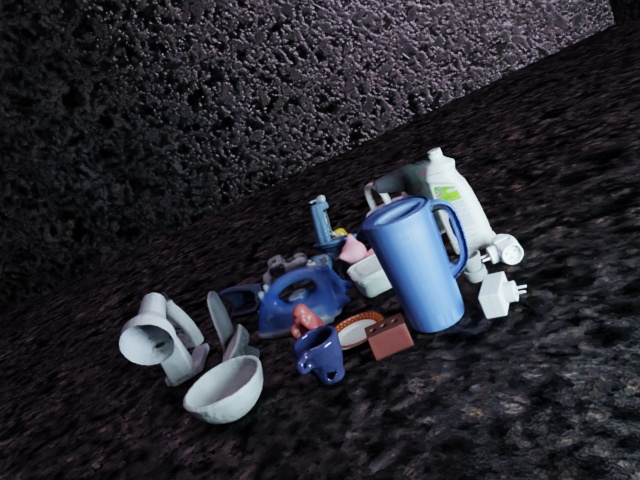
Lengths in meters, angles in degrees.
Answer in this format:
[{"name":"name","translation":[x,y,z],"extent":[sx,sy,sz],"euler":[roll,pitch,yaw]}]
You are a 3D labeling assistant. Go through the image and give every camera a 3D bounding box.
[{"name":"camera","translation":[-0.096,0.082,1.642],"extent":[0.143,0.101,0.136],"euler":[-26,16,1]}]

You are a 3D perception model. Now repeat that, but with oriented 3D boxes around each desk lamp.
[{"name":"desk lamp","translation":[-0.369,0.240,1.356],"extent":[0.118,0.214,0.203],"euler":[-24,16,5]}]

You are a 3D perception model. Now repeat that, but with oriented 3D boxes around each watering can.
[{"name":"watering can","translation":[0.180,-0.071,1.535],"extent":[0.100,0.194,0.173],"euler":[-9,23,45]}]

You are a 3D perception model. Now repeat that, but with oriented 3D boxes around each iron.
[{"name":"iron","translation":[-0.059,0.135,1.344],"extent":[0.258,0.141,0.118],"euler":[-22,17,13]}]

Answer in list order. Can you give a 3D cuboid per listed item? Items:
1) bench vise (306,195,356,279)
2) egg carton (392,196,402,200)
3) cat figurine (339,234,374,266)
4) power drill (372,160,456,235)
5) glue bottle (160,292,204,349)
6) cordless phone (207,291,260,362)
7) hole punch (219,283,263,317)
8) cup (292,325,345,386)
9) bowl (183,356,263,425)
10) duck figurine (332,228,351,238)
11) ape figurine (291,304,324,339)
[{"name":"bench vise","translation":[0.024,0.002,1.495],"extent":[0.121,0.220,0.207],"euler":[-19,17,22]},{"name":"egg carton","translation":[0.256,-0.090,1.706],"extent":[0.150,0.069,0.107],"euler":[-15,19,32]},{"name":"cat figurine","translation":[0.111,0.033,1.450],"extent":[0.128,0.118,0.067],"euler":[-28,16,-6]},{"name":"power drill","translation":[0.267,-0.107,1.491],"extent":[0.230,0.209,0.075],"euler":[-30,17,-14]},{"name":"glue bottle","translation":[-0.381,0.213,1.532],"extent":[0.078,0.173,0.037],"euler":[-15,19,32]},{"name":"cordless phone","translation":[-0.212,0.212,1.254],"extent":[0.094,0.185,0.147],"euler":[-26,16,-1]},{"name":"hole punch","translation":[-0.216,0.154,1.615],"extent":[0.108,0.091,0.101],"euler":[-16,19,29]},{"name":"cup","translation":[0.001,0.226,1.050],"extent":[0.091,0.095,0.118],"euler":[-15,19,33]},{"name":"bowl","translation":[-0.175,0.303,1.113],"extent":[0.167,0.075,0.167],"euler":[-24,16,8]},{"name":"duck figurine","translation":[0.063,0.007,1.662],"extent":[0.104,0.086,0.078],"euler":[-8,24,47]},{"name":"ape figurine","translation":[-0.031,0.181,1.247],"extent":[0.076,0.092,0.077],"euler":[-34,18,-25]}]
